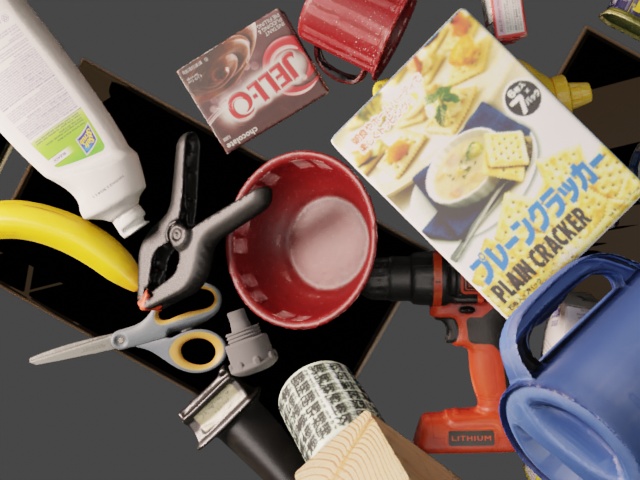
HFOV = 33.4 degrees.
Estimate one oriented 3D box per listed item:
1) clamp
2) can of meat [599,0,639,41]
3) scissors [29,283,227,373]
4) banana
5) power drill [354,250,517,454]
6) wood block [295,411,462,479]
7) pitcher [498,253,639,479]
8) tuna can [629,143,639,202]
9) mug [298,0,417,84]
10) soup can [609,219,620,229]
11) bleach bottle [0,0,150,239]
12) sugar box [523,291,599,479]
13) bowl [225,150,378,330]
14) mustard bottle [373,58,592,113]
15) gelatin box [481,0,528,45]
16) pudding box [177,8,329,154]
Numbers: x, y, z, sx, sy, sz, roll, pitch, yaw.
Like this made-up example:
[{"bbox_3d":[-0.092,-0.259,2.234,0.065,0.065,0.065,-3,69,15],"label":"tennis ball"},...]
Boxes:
[{"bbox_3d":[-0.127,-0.014,0.999,0.171,0.039,0.120,-51,55,14],"label":"clamp"},{"bbox_3d":[0.313,-0.213,0.942,0.102,0.057,0.084,27,95,0],"label":"can of meat"},{"bbox_3d":[-0.177,0.111,1.038,0.202,0.016,0.096,-29,90,7],"label":"scissors"},{"bbox_3d":[-0.260,0.000,1.025,0.198,0.037,0.070,10,116,5],"label":"banana"},{"bbox_3d":[0.123,0.102,0.994,0.184,0.057,0.188,-1,97,5],"label":"power drill"},{"bbox_3d":[0.084,0.248,0.946,0.091,0.090,0.205,-43,129,8],"label":"wood block"},{"bbox_3d":[0.259,0.086,0.857,0.145,0.149,0.242,27,56,36],"label":"pitcher"},{"bbox_3d":[0.327,-0.061,0.970,0.086,0.033,0.086,1,97,4],"label":"tuna can"},{"bbox_3d":[0.030,-0.193,0.957,0.081,0.093,0.117,27,135,5],"label":"mug"},{"bbox_3d":[0.212,-0.034,0.965,0.102,0.068,0.068,-12,96,5],"label":"soup can"},{"bbox_3d":[-0.250,-0.107,0.993,0.102,0.068,0.251,-35,94,7],"label":"bleach bottle"},{"bbox_3d":[0.223,0.139,0.973,0.048,0.093,0.176,10,98,2],"label":"sugar box"},{"bbox_3d":[-0.006,0.001,0.975,0.162,0.055,0.162,-3,85,32],"label":"bowl"},{"bbox_3d":[0.149,-0.115,0.965,0.191,0.058,0.096,-11,91,6],"label":"mustard bottle"},{"bbox_3d":[0.160,-0.218,0.944,0.030,0.073,0.089,-10,96,5],"label":"gelatin box"},{"bbox_3d":[-0.060,-0.146,0.987,0.113,0.039,0.090,-31,95,8],"label":"pudding box"}]
